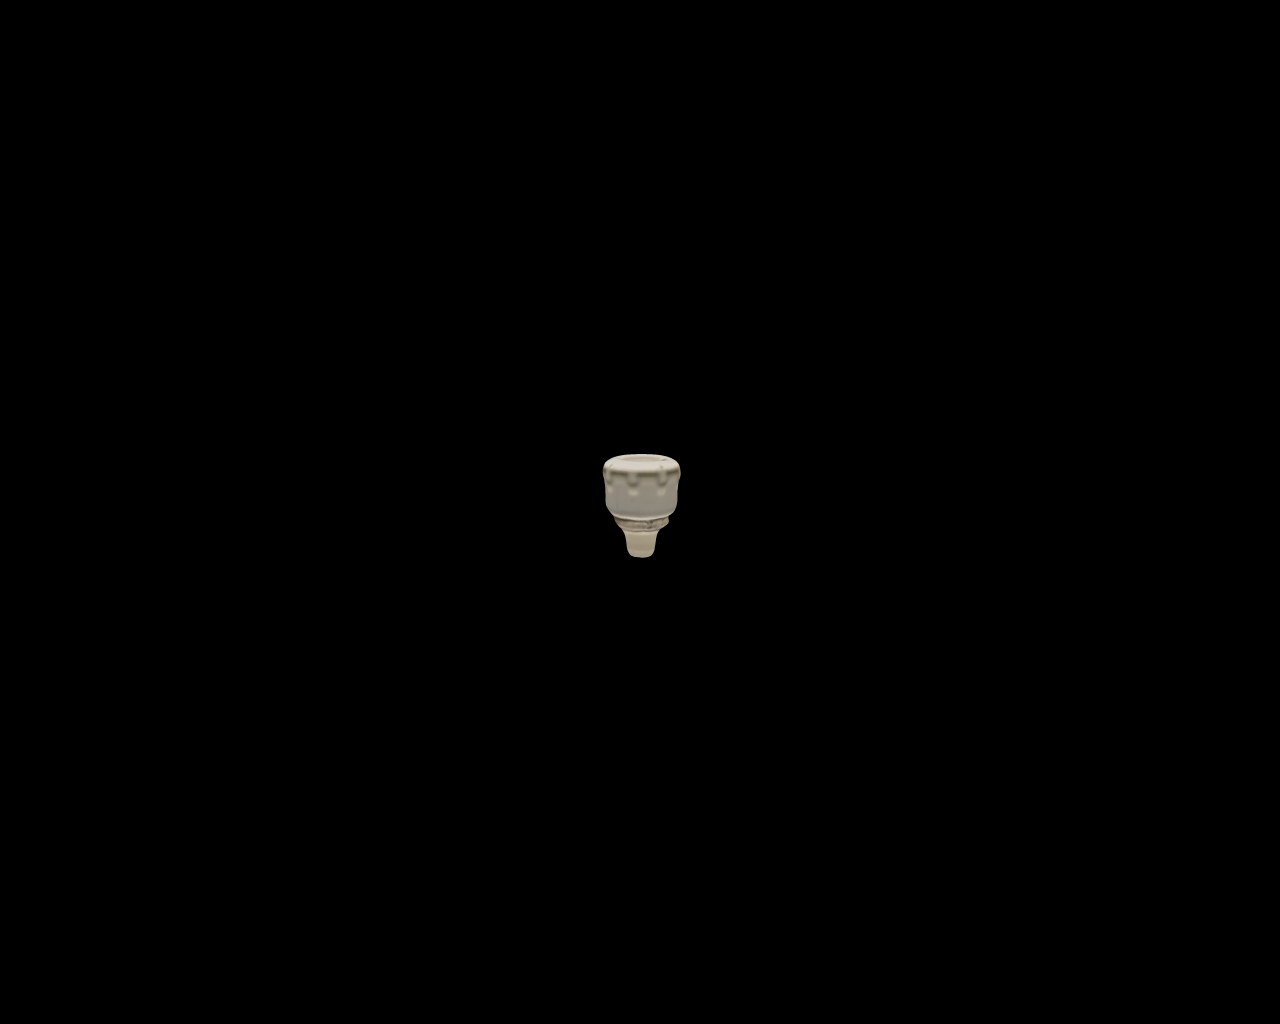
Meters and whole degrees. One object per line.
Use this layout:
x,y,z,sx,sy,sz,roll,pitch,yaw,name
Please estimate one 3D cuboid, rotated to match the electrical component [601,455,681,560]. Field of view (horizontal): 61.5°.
0.001,-0.003,0.650,0.048,0.062,0.048,0,11,0,electrical component
